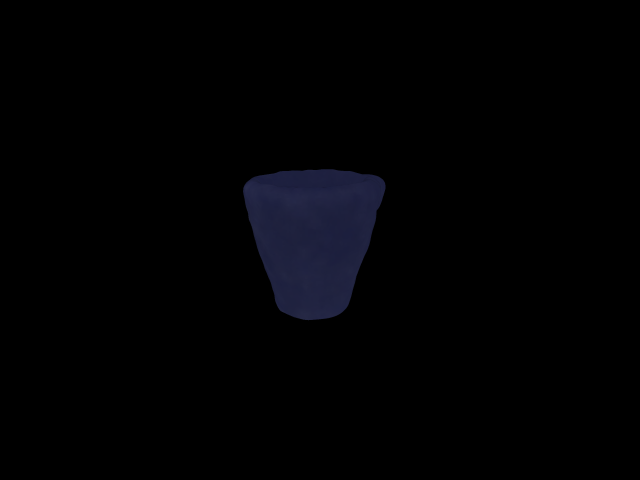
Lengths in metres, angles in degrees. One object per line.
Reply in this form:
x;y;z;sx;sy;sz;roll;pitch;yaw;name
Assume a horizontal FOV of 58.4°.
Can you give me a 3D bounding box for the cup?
0.004;0.001;0.400;0.091;0.095;0.118;14;20;42;cup
